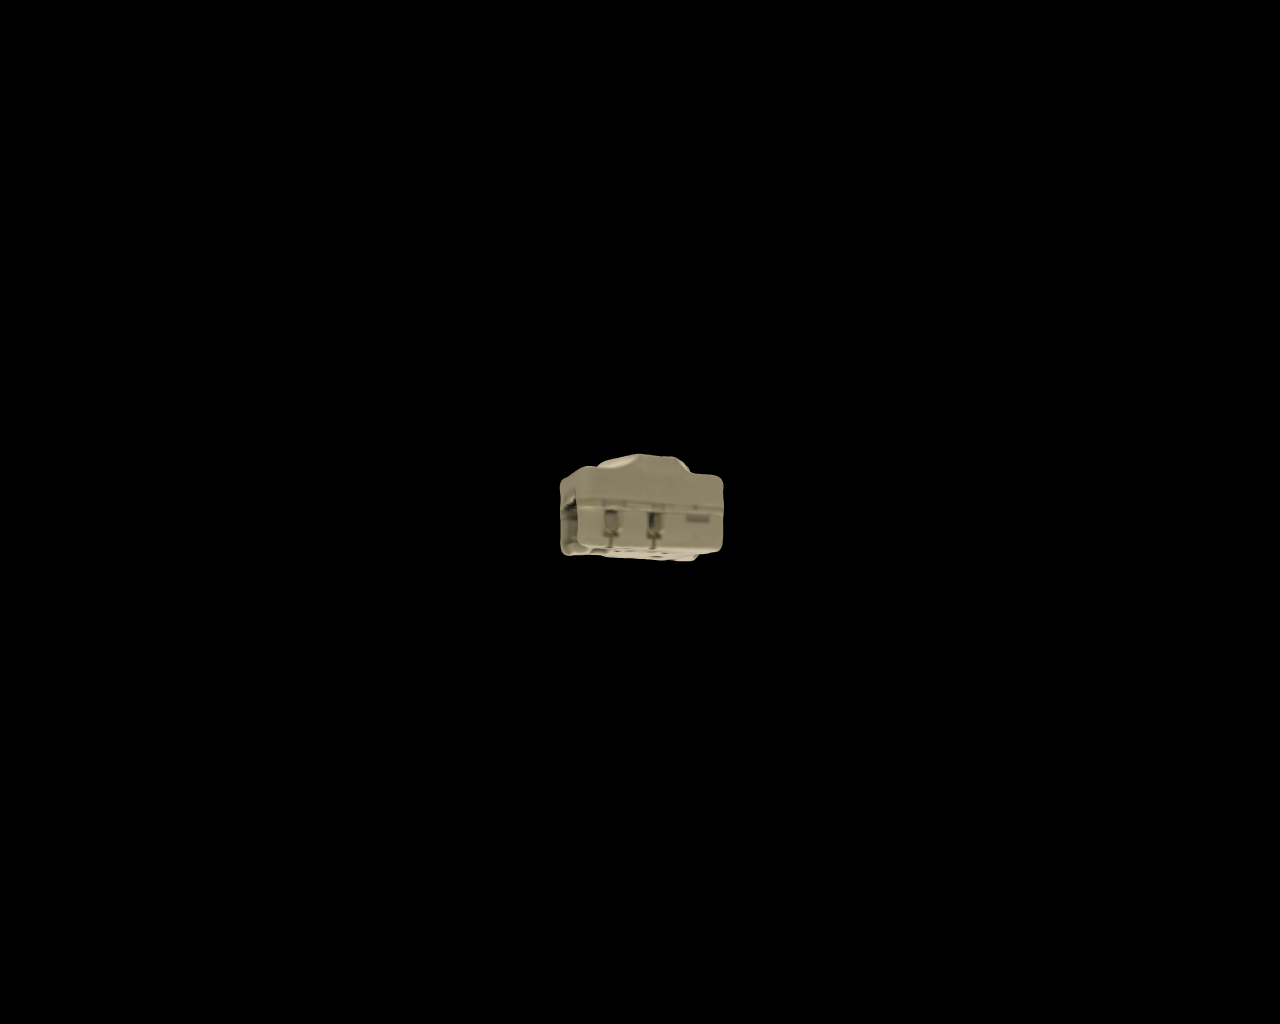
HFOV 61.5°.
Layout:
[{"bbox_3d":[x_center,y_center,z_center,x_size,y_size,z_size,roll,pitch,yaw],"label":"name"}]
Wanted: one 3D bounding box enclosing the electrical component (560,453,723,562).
[{"bbox_3d":[0.001,-0.003,0.650,0.089,0.055,0.050,4,-11,-20],"label":"electrical component"}]
